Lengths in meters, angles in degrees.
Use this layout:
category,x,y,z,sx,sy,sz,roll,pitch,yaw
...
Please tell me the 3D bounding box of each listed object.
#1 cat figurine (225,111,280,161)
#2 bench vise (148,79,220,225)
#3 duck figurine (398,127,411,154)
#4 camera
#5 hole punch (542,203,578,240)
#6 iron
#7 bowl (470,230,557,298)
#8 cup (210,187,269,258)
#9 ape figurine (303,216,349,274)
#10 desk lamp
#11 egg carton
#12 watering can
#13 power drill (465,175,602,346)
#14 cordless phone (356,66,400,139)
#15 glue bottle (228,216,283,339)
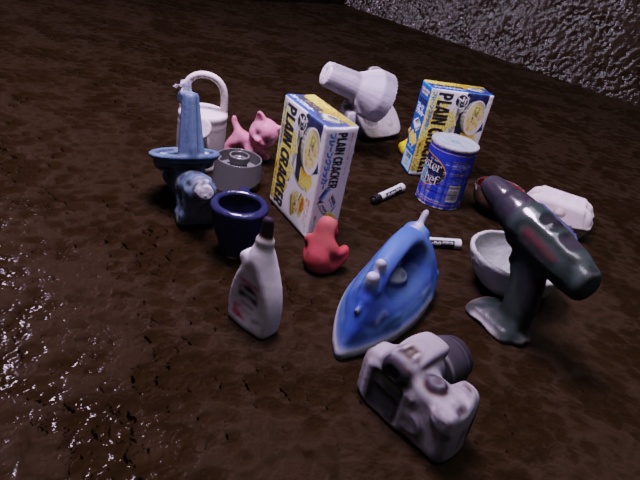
category,x,y,z,sx,sy,sz,roll,pitch,yaw
cat figurine,-0.142,-0.231,1.246,0.127,0.118,0.067,22,32,17
bench vise,-0.211,-0.149,0.982,0.122,0.220,0.206,-18,42,-41
duck figurine,0.246,-0.261,1.471,0.077,0.086,0.104,13,30,1
camera,0.141,0.167,0.697,0.137,0.101,0.142,-17,41,-40
hole punch,0.458,-0.012,1.123,0.101,0.091,0.109,18,31,10
iron,0.099,0.054,0.831,0.118,0.141,0.259,24,32,19
bowl,0.330,0.055,0.981,0.167,0.075,0.167,9,30,-5
cup,-0.133,-0.027,0.930,0.092,0.095,0.117,9,30,-6
ape figurine,0.009,0.003,0.933,0.077,0.092,0.076,29,34,27
desk lamp,0.063,-0.308,1.356,0.204,0.213,0.117,0,32,-20
egg carton,0.519,-0.063,1.253,0.150,0.069,0.107,22,32,16
watering can,-0.234,-0.239,1.151,0.101,0.194,0.172,-8,36,-30
power drill,0.297,0.040,0.860,0.076,0.208,0.228,-9,36,-31
cordless phone,0.158,-0.364,1.514,0.148,0.185,0.093,-18,41,-40
glue bottle,-0.079,0.044,0.751,0.078,0.173,0.037,28,34,26
